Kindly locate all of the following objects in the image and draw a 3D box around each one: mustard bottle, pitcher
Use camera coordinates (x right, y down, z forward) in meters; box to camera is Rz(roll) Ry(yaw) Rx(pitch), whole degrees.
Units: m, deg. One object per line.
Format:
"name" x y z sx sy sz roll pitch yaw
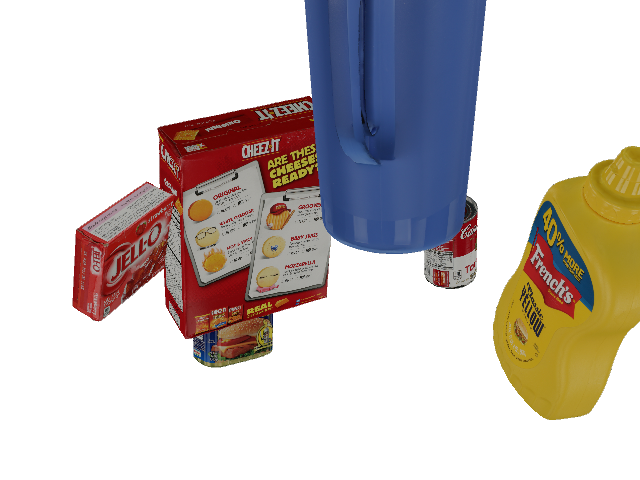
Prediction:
"mustard bottle" 0.159 0.019 0.646 0.058 0.096 0.192 -4 -42 -15
"pitcher" 0.049 -0.113 0.755 0.149 0.243 0.145 -12 27 -22

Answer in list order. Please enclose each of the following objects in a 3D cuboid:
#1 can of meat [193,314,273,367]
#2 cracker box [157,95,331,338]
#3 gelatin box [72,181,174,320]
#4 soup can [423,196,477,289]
"can of meat" -0.103 0.097 1.264 0.101 0.084 0.058 -10 19 -37
"cracker box" -0.072 -0.023 1.051 0.164 0.214 0.072 -15 39 -24
"gelatin box" -0.148 0.008 0.802 0.030 0.073 0.089 25 37 16
"soup can" 0.160 0.001 1.325 0.068 0.102 0.068 -4 35 2
